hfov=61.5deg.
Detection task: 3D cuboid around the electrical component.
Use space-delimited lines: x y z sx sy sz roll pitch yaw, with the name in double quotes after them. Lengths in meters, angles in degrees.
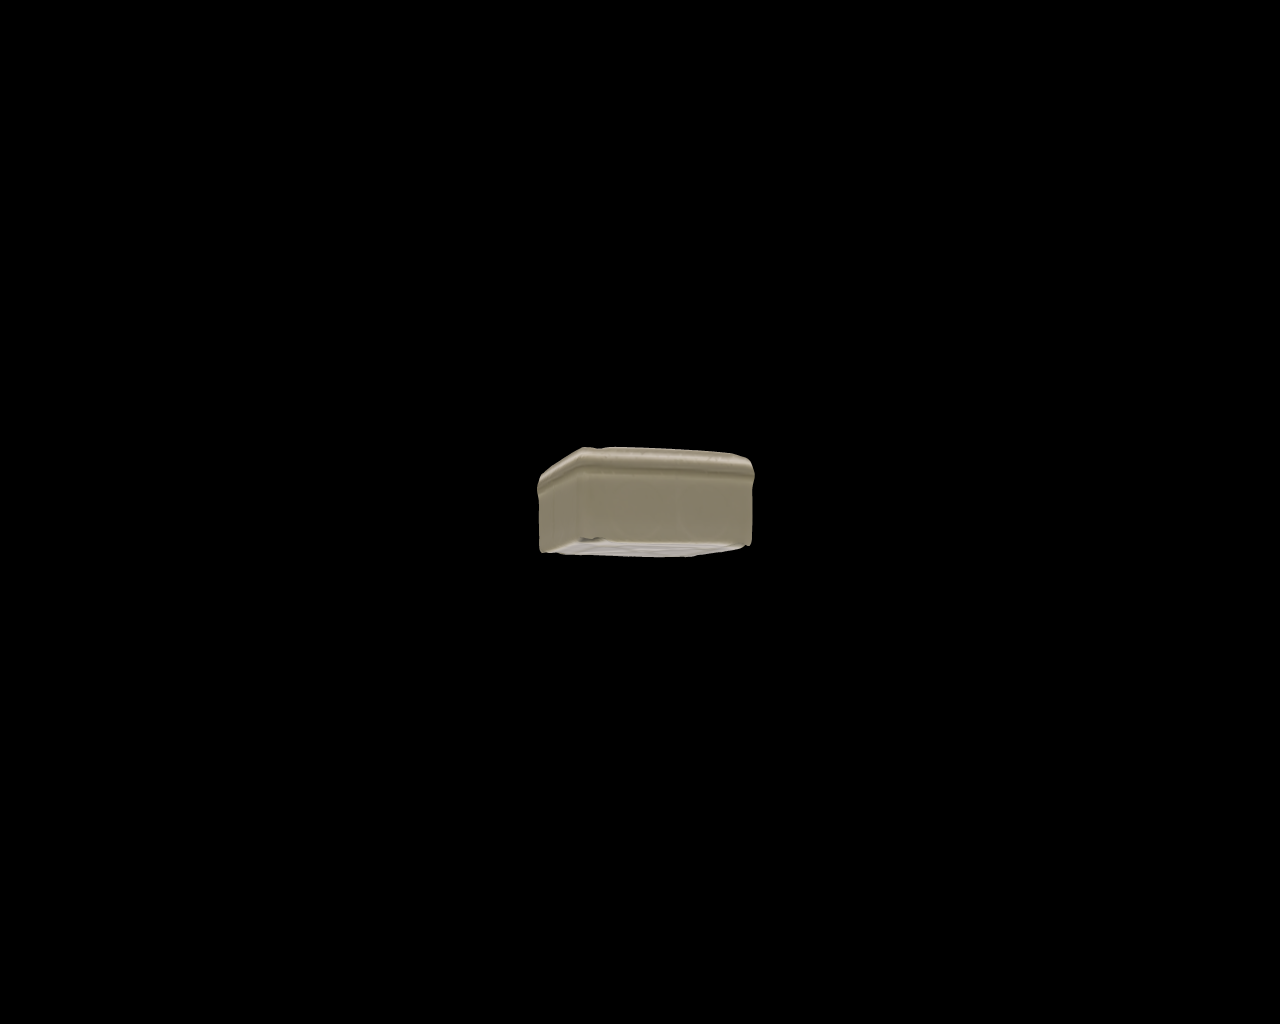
0.001 -0.003 0.650 0.109 0.056 0.108 2 -7 -19 "electrical component"
